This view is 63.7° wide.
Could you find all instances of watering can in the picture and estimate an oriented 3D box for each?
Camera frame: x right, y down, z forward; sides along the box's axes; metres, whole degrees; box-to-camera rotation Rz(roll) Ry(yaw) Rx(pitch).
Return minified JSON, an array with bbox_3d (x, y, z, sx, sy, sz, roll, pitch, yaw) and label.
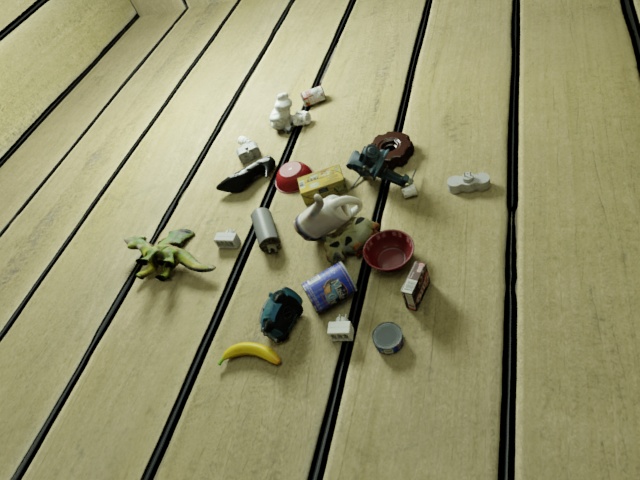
[{"bbox_3d":[0.005,-0.084,1.666,0.222,0.347,0.105,-31,73,25],"label":"watering can"}]

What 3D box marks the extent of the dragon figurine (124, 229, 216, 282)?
[{"bbox_3d":[-0.540,0.032,1.890,0.410,0.119,0.249,2,41,11],"label":"dragon figurine"}]

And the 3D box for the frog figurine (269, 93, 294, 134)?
[{"bbox_3d":[-0.173,-0.561,2.248,0.123,0.156,0.140,17,58,35],"label":"frog figurine"}]
